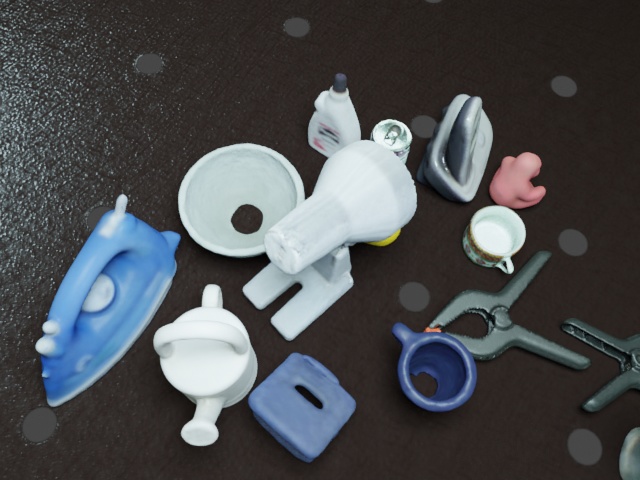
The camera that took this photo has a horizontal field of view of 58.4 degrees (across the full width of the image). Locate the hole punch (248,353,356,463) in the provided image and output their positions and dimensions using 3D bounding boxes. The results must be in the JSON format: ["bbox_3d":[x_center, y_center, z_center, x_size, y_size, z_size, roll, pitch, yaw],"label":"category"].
[{"bbox_3d":[-0.021,0.192,0.677,0.108,0.091,0.101,37,70,13],"label":"hole punch"}]

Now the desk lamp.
[{"bbox_3d":[0.006,0.002,0.693,0.203,0.213,0.117,-42,74,-18],"label":"desk lamp"}]

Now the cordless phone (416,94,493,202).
[{"bbox_3d":[0.203,-0.151,0.782,0.094,0.185,0.148,18,67,6],"label":"cordless phone"}]

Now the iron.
[{"bbox_3d":[-0.276,0.070,0.691,0.118,0.141,0.258,21,68,7],"label":"iron"}]

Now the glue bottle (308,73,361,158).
[{"bbox_3d":[0.022,-0.171,0.790,0.078,0.173,0.037,27,68,9],"label":"glue bottle"}]

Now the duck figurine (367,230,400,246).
[{"bbox_3d":[0.068,-0.047,0.786,0.104,0.086,0.077,41,71,14],"label":"duck figurine"}]

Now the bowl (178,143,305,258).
[{"bbox_3d":[-0.104,-0.043,0.783,0.167,0.075,0.167,1,67,-2],"label":"bowl"}]

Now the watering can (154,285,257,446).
[{"bbox_3d":[-0.124,0.134,0.641,0.101,0.194,0.172,-21,69,-10],"label":"watering can"}]

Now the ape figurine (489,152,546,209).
[{"bbox_3d":[0.284,-0.090,0.810,0.076,0.092,0.077,-15,68,-9],"label":"ape figurine"}]

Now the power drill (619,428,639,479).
[{"bbox_3d":[0.418,0.240,0.612,0.229,0.208,0.076,24,68,8],"label":"power drill"}]

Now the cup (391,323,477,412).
[{"bbox_3d":[0.124,0.157,0.697,0.092,0.095,0.117,-38,73,-16],"label":"cup"}]
